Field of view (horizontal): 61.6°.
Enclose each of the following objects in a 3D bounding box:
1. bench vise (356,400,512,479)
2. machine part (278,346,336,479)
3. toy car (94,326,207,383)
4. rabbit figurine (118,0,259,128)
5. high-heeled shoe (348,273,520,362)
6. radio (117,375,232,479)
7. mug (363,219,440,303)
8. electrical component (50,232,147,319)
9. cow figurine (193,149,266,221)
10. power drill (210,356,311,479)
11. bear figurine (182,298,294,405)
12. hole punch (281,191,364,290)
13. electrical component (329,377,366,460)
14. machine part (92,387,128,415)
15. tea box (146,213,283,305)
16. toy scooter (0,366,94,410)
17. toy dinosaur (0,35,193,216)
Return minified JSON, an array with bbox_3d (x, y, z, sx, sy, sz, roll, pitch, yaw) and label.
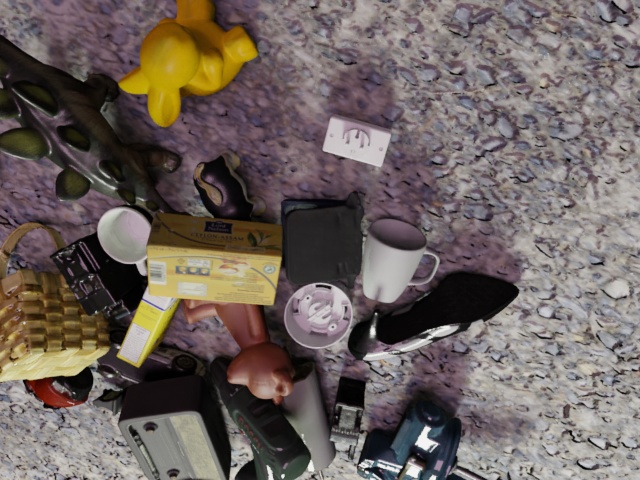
[{"bbox_3d":[0.186,0.364,0.838,0.241,0.129,0.223,23,110,8],"label":"bench vise"},{"bbox_3d":[-0.027,0.281,0.865,0.079,0.079,0.243,-11,106,12],"label":"machine part"},{"bbox_3d":[-0.285,0.206,0.892,0.202,0.056,0.073,21,107,-1],"label":"toy car"},{"bbox_3d":[-0.177,-0.227,0.666,0.162,0.173,0.122,-39,103,14],"label":"rabbit figurine"},{"bbox_3d":[0.165,0.128,0.797,0.249,0.086,0.145,-7,142,-6],"label":"high-heeled shoe"},{"bbox_3d":[-0.229,0.323,0.872,0.131,0.073,0.229,-6,125,2],"label":"radio"},{"bbox_3d":[0.109,0.036,0.765,0.110,0.081,0.107,11,123,-7],"label":"mug"},{"bbox_3d":[-0.320,0.050,0.812,0.058,0.115,0.134,-25,103,20],"label":"electrical component"},{"bbox_3d":[-0.119,-0.039,0.760,0.068,0.098,0.167,-26,103,10],"label":"cow figurine"},{"bbox_3d":[-0.101,0.319,0.865,0.232,0.086,0.207,32,128,41],"label":"power drill"},{"bbox_3d":[-0.118,0.149,0.782,0.132,0.120,0.196,-11,71,-18],"label":"bear figurine"},{"bbox_3d":[-0.002,-0.002,0.769,0.116,0.092,0.142,-3,102,-15],"label":"hole punch"},{"bbox_3d":[0.042,0.290,0.860,0.048,0.075,0.119,11,112,4],"label":"electrical component"},{"bbox_3d":[-0.308,0.276,0.915,0.139,0.084,0.039,9,83,-7],"label":"machine part"},{"bbox_3d":[-0.138,0.026,0.716,0.170,0.068,0.098,6,131,-10],"label":"tea box"},{"bbox_3d":[-0.484,0.225,0.919,0.135,0.075,0.184,-37,96,18],"label":"toy scooter"},{"bbox_3d":[-0.339,-0.165,0.699,0.471,0.198,0.105,42,107,-8],"label":"toy dinosaur"}]
